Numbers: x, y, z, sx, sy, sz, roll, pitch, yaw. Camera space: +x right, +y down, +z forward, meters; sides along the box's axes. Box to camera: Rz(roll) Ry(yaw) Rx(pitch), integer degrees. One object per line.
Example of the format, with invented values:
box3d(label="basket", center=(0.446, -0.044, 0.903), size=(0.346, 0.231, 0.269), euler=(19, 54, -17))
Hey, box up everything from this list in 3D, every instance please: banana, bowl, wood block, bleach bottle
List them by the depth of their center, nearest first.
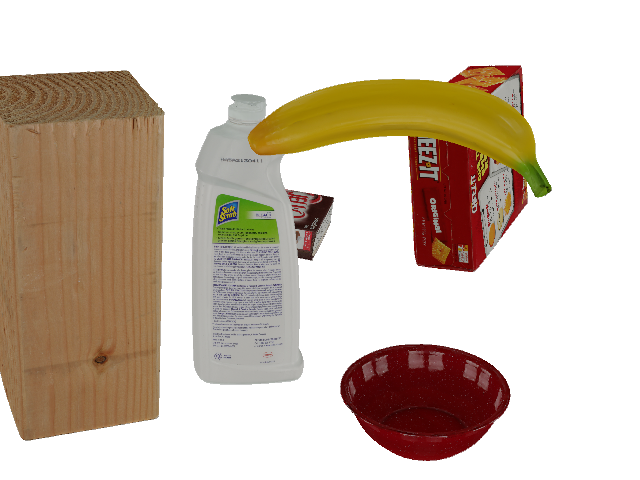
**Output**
box3d(label="wood block", center=(-0.152, 0.008, 0.660), size=(0.090, 0.206, 0.090), euler=(-6, 28, -23))
box3d(label="banana", center=(0.054, -0.076, 0.696), size=(0.198, 0.069, 0.037), euler=(8, -37, 5))
box3d(label="bleach bottle", center=(-0.060, 0.000, 0.925), size=(0.102, 0.251, 0.068), euler=(-1, 21, -13))
box3d(label="bowl", center=(0.100, 0.163, 1.028), size=(0.162, 0.055, 0.162), euler=(-1, 25, 0))

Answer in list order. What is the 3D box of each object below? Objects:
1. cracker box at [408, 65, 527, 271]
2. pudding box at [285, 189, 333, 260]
box3d(label="cracker box", center=(0.158, -0.083, 1.124), size=(0.072, 0.164, 0.213), euler=(4, 22, 25))
box3d(label="pudding box", center=(-0.039, -0.021, 1.152), size=(0.090, 0.039, 0.113), euler=(9, 25, 7))
